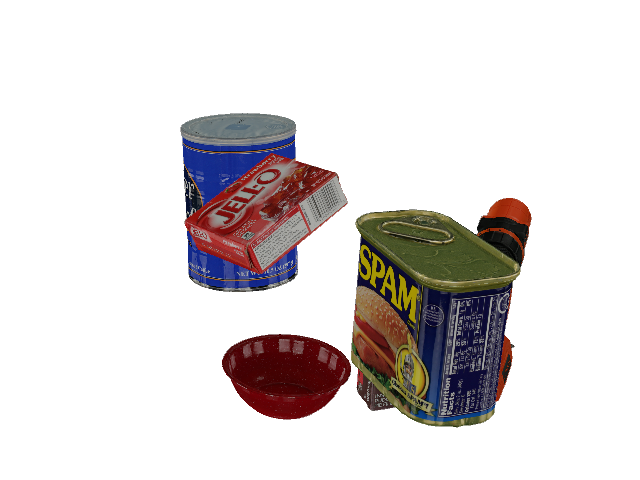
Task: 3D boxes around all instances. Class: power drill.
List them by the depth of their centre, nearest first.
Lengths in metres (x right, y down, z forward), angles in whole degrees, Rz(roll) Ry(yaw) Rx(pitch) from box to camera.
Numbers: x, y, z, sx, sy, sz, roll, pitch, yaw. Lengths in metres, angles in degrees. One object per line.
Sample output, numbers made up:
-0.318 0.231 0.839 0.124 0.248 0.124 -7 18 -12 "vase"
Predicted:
0.174 0.068 1.090 0.057 0.188 0.184 13 27 15 "power drill"

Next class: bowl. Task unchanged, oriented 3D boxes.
-0.043 0.178 1.340 0.162 0.055 0.162 3 22 -1 "bowl"

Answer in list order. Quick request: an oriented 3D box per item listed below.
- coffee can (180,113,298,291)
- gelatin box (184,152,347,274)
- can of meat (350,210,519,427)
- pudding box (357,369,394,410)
-0.072 -0.037 0.969 0.103 0.140 0.103 -1 19 0 "coffee can"
-0.038 -0.020 0.738 0.089 0.030 0.073 -40 37 -25 "gelatin box"
0.056 0.040 0.566 0.057 0.084 0.102 -5 22 -22 "can of meat"
0.088 0.084 0.864 0.113 0.090 0.039 -8 29 -20 "pudding box"
